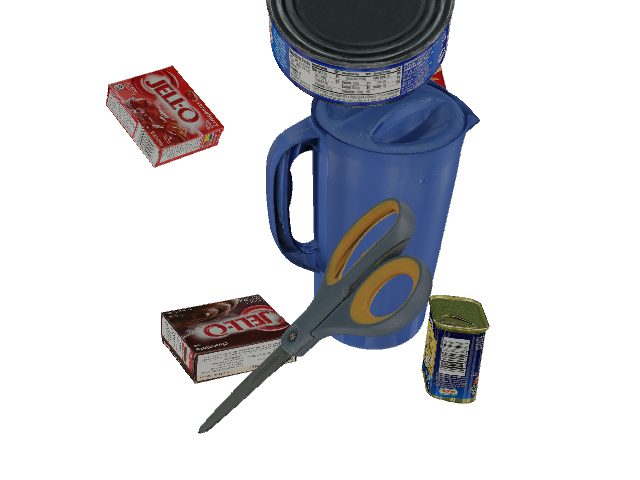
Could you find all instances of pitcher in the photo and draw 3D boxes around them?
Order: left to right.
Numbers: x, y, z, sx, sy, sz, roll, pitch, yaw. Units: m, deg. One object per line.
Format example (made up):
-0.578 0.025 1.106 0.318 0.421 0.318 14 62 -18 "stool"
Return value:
0.042 -0.019 0.960 0.149 0.243 0.144 18 40 17 "pitcher"

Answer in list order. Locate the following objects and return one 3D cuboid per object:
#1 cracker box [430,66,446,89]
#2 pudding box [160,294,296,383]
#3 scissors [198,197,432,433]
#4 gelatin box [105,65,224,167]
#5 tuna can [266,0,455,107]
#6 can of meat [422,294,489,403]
0.100 -0.107 1.190 0.072 0.164 0.213 2 24 3 "cracker box"
-0.091 0.096 1.058 0.113 0.039 0.090 -12 27 -26 "pudding box"
-0.001 0.064 0.650 0.016 0.202 0.096 31 9 -36 "scissors"
-0.145 -0.117 0.989 0.073 0.089 0.030 -24 -25 -35 "gelatin box"
0.018 -0.104 0.494 0.086 0.086 0.034 0 -30 1 "tuna can"
0.139 0.113 1.119 0.057 0.084 0.102 6 15 0 "can of meat"
